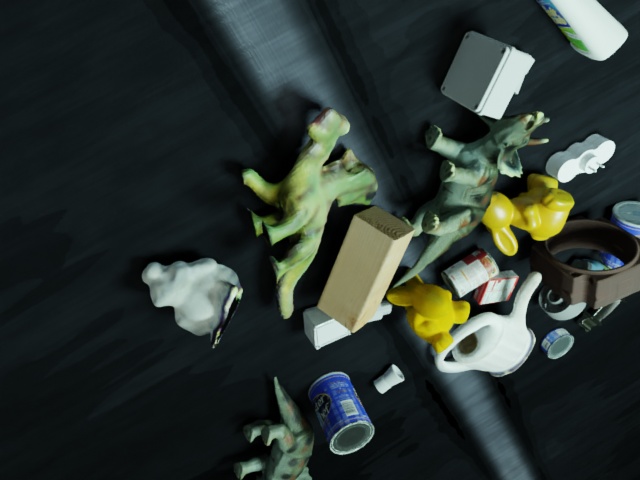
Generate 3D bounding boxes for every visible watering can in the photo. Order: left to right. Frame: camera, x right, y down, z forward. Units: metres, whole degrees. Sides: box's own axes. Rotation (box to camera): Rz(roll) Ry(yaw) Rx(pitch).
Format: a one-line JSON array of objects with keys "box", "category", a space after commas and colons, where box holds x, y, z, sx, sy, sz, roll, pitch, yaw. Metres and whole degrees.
[{"box": [0.428, 0.217, 1.212, 0.222, 0.106, 0.342, 24, 121, -34], "category": "watering can"}]

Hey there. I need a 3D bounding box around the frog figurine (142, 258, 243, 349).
[{"box": [-0.219, 0.088, 0.873, 0.160, 0.125, 0.134, 25, 125, 4], "category": "frog figurine"}]

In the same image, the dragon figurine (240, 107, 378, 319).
[{"box": [0.003, -0.044, 0.876, 0.244, 0.124, 0.400, -25, 138, -17], "category": "dragon figurine"}]
